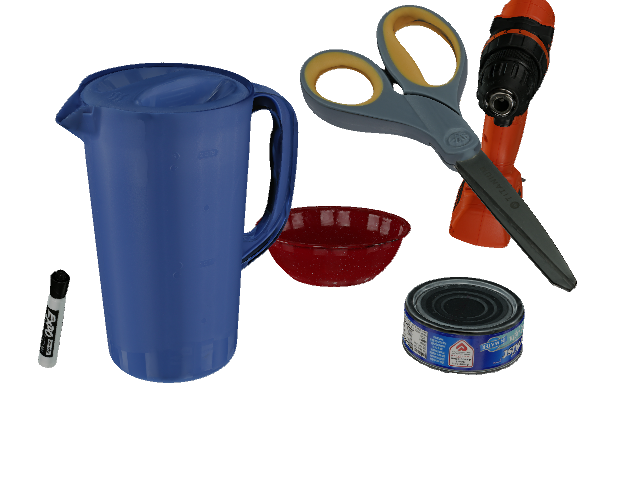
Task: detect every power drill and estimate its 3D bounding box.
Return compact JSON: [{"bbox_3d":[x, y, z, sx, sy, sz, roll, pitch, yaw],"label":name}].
[{"bbox_3d":[0.150,-0.090,0.877,0.057,0.188,0.184,15,36,11],"label":"power drill"}]

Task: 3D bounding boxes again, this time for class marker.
[{"bbox_3d":[-0.268,0.079,1.074,0.020,0.121,0.020,12,34,-9],"label":"marker"}]

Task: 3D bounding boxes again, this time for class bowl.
[{"bbox_3d":[0.013,0.009,1.110,0.162,0.055,0.162,0,16,0],"label":"bowl"}]

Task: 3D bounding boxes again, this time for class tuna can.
[{"bbox_3d":[0.101,0.058,0.755,0.086,0.034,0.086,0,25,0],"label":"tuna can"}]

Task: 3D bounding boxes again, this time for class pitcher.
[{"bbox_3d":[-0.110,-0.015,0.857,0.149,0.243,0.144,11,27,18],"label":"pitcher"}]

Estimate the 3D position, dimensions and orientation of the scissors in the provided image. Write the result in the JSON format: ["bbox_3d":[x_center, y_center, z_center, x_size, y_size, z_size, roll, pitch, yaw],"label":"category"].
[{"bbox_3d":[0.046,-0.045,0.511,0.096,0.202,0.016,-13,-41,2],"label":"scissors"}]
